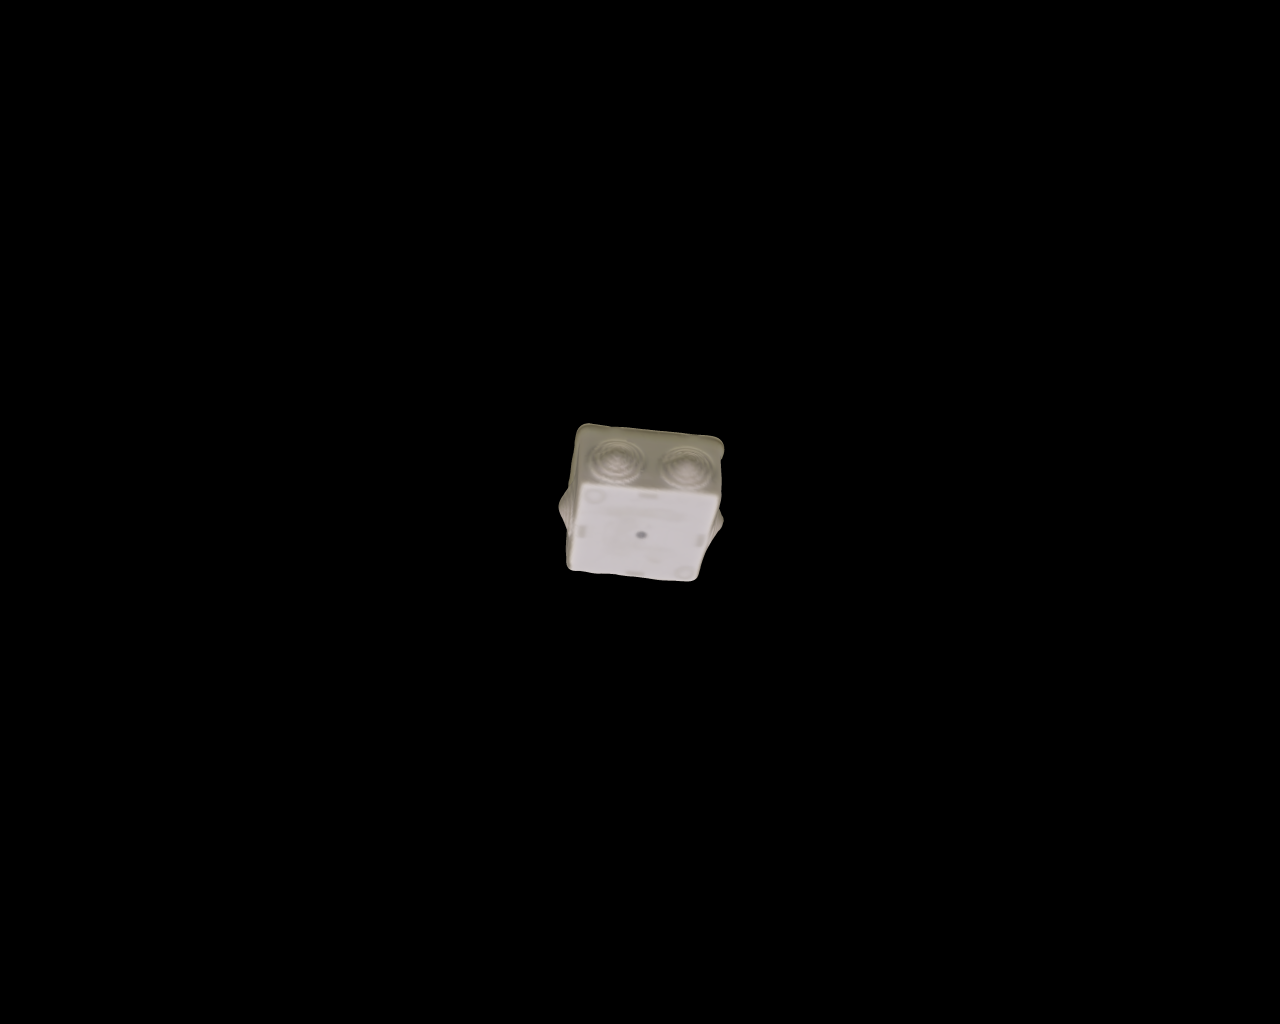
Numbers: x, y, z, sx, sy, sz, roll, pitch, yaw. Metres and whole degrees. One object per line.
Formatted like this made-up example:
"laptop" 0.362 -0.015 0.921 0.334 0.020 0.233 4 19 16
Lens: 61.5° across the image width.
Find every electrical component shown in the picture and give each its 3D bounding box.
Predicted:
"electrical component" 0.001 -0.003 0.650 0.100 0.048 0.099 6 -43 -7
